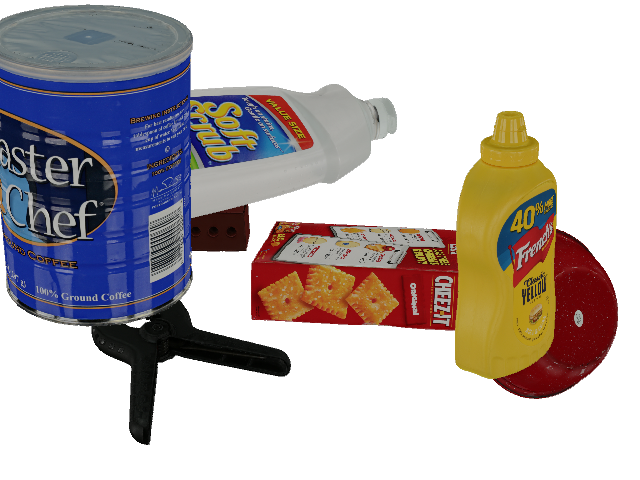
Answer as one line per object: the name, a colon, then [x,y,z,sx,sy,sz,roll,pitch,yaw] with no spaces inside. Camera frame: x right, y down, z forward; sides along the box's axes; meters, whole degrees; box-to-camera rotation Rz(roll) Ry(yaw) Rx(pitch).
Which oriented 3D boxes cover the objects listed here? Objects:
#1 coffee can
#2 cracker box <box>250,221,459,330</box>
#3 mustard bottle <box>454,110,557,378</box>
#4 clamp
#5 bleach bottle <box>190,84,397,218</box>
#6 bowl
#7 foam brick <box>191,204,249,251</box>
coffee can: [-0.118,-0.041,0.560,0.103,0.140,0.103,3,28,-2]
cracker box: [0.044,0.036,1.126,0.214,0.072,0.164,3,16,6]
mustard bottle: [0.138,-0.001,0.785,0.058,0.192,0.096,18,30,41]
clamp: [-0.140,0.094,0.992,0.164,0.036,0.210,-17,40,-30]
bleach bottle: [-0.066,-0.074,0.782,0.250,0.102,0.068,-14,-28,-17]
bowl: [0.218,0.069,0.979,0.161,0.162,0.055,0,1,-25]
foam brick: [-0.128,-0.021,1.307,0.078,0.053,0.051,0,27,4]
